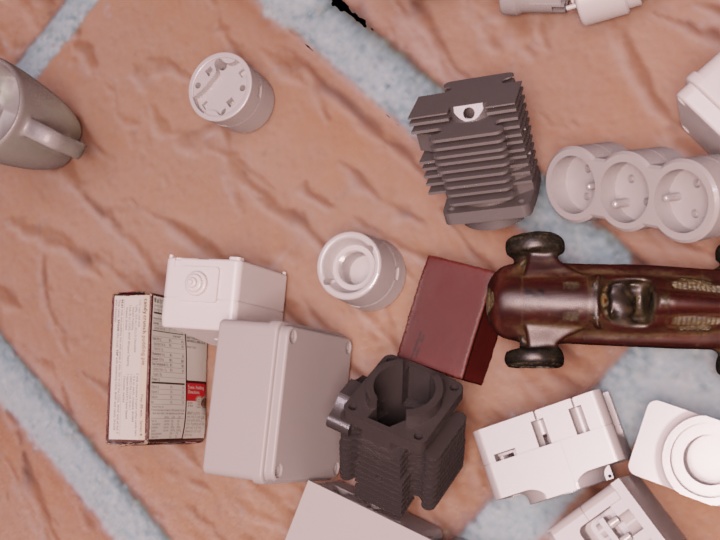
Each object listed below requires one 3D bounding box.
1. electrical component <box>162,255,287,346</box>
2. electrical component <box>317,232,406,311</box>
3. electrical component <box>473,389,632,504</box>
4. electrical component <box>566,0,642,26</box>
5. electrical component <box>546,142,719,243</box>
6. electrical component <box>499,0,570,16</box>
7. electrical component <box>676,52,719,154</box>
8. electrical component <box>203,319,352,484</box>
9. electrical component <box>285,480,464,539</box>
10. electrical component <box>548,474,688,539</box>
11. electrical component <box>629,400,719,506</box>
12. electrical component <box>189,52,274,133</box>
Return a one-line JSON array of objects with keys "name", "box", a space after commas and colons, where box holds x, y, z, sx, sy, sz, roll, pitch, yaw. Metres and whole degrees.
[{"name": "electrical component", "box": [-0.103, 0.024, 0.799, 0.062, 0.096, 0.061, 2, 83, 22]}, {"name": "electrical component", "box": [0.000, 0.000, 0.789, 0.055, 0.047, 0.055, -3, 80, 21]}, {"name": "electrical component", "box": [0.130, 0.121, 0.717, 0.089, 0.050, 0.055, -22, 74, 17]}, {"name": "electrical component", "box": [0.183, -0.199, 0.752, 0.078, 0.040, 0.040, -13, 77, 19]}, {"name": "electrical component", "box": [0.197, -0.055, 0.706, 0.138, 0.074, 0.052, 16, 111, 51]}, {"name": "electrical component", "box": [0.127, -0.203, 0.776, 0.046, 0.040, 0.040, 7, 84, 17]}, {"name": "electrical component", "box": [0.261, -0.086, 0.684, 0.057, 0.078, 0.113, -42, 69, 8]}, {"name": "electrical component", "box": [-0.056, 0.094, 0.764, 0.056, 0.109, 0.108, 3, 83, 25]}, {"name": "electrical component", "box": [0.036, 0.229, 0.732, 0.186, 0.060, 0.105, 21, 90, 23]}, {"name": "electrical component", "box": [0.187, 0.206, 0.660, 0.062, 0.089, 0.150, -40, 70, 12]}, {"name": "electrical component", "box": [0.222, 0.119, 0.678, 0.089, 0.056, 0.050, 18, 89, 23]}, {"name": "electrical component", "box": [-0.100, -0.138, 0.850, 0.055, 0.047, 0.055, -3, 80, 21]}]
